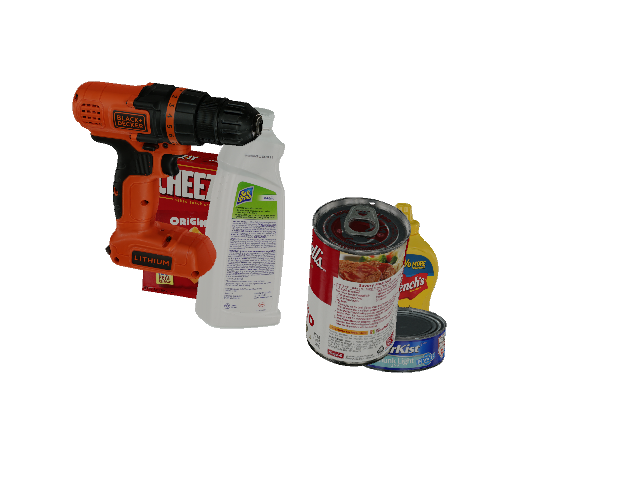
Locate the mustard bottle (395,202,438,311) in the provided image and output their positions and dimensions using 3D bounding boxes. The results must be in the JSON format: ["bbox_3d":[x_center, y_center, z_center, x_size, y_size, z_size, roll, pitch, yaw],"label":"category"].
[{"bbox_3d":[0.093,0.050,1.285,0.096,0.192,0.058,0,14,-13],"label":"mustard bottle"}]

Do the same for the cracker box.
[{"bbox_3d":[-0.175,-0.019,1.588,0.164,0.214,0.072,9,19,9],"label":"cracker box"}]

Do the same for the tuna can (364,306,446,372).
[{"bbox_3d":[0.068,0.088,0.948,0.086,0.034,0.086,0,14,0],"label":"tuna can"}]

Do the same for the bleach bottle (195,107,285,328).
[{"bbox_3d":[-0.079,-0.026,1.222,0.102,0.251,0.068,-1,20,-33],"label":"bleach bottle"}]

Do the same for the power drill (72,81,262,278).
[{"bbox_3d":[-0.141,-0.058,1.018,0.185,0.188,0.057,10,30,17],"label":"power drill"}]

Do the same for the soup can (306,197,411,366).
[{"bbox_3d":[0.025,0.030,0.757,0.068,0.102,0.068,3,34,-2],"label":"soup can"}]
